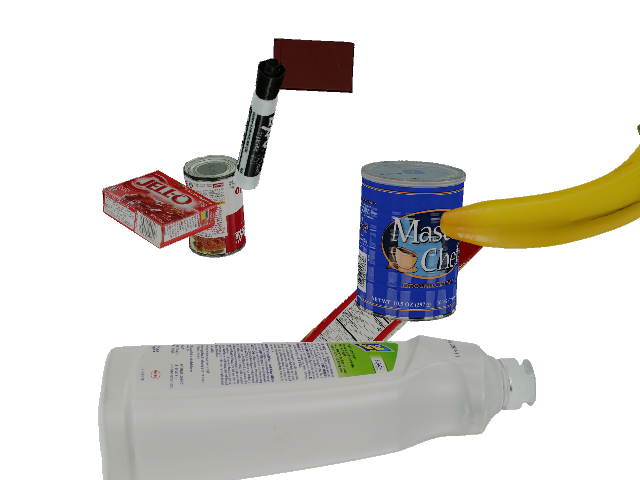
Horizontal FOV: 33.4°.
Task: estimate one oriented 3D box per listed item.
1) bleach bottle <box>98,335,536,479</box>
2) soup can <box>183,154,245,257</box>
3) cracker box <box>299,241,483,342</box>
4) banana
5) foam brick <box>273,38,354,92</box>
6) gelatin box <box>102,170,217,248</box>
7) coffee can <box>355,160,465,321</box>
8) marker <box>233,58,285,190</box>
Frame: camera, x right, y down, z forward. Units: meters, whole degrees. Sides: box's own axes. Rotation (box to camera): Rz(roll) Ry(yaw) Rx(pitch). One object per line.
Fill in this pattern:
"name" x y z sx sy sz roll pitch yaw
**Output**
"bleach bottle" 0.002 0.095 0.621 0.250 0.068 0.102 -3 19 -6
"soup can" -0.124 -0.041 1.245 0.068 0.102 0.068 -1 28 1
"cracker box" 0.077 0.071 1.268 0.214 0.072 0.164 -48 -8 31
"banana" 0.180 -0.028 0.746 0.197 0.037 0.070 -22 33 -23
"foam brick" -0.008 -0.179 1.094 0.078 0.051 0.053 1 11 -8
"gelatin box" -0.158 -0.033 1.045 0.089 0.030 0.073 30 36 31
"coffee can" 0.089 -0.002 1.064 0.103 0.140 0.103 2 14 -1
"marker" -0.043 -0.081 0.753 0.020 0.020 0.121 0 -38 -15
